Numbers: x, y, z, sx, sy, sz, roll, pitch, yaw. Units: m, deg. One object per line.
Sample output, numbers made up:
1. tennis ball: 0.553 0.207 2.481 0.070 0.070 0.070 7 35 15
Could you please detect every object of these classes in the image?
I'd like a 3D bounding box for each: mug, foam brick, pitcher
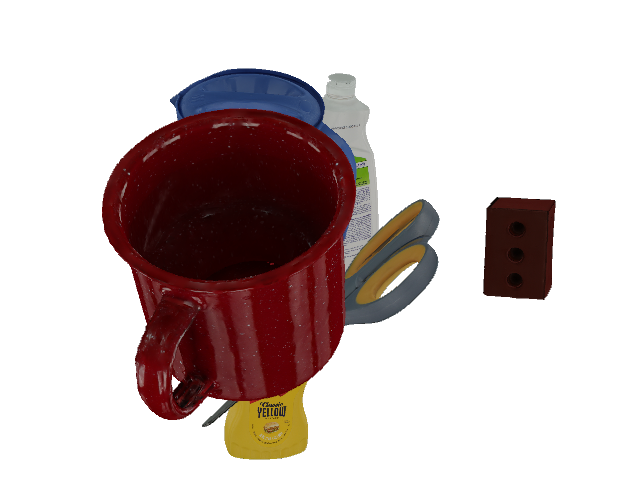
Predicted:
1. mug: -0.036 0.018 0.410 0.093 0.117 0.081 14 -39 15
2. foam brick: 0.168 0.006 0.898 0.053 0.078 0.051 4 15 18
3. pitcher: -0.059 -0.027 1.009 0.144 0.243 0.149 -9 38 -16

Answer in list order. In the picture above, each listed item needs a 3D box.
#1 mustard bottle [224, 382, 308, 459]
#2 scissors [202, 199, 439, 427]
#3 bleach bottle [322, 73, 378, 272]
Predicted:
1. mustard bottle: -0.058 0.154 1.222 0.096 0.192 0.058 0 18 -13
2. scissors: 0.003 0.057 0.638 0.016 0.202 0.096 41 3 -18
3. bleach bottle: 0.024 -0.063 1.194 0.102 0.251 0.068 -14 31 -30
